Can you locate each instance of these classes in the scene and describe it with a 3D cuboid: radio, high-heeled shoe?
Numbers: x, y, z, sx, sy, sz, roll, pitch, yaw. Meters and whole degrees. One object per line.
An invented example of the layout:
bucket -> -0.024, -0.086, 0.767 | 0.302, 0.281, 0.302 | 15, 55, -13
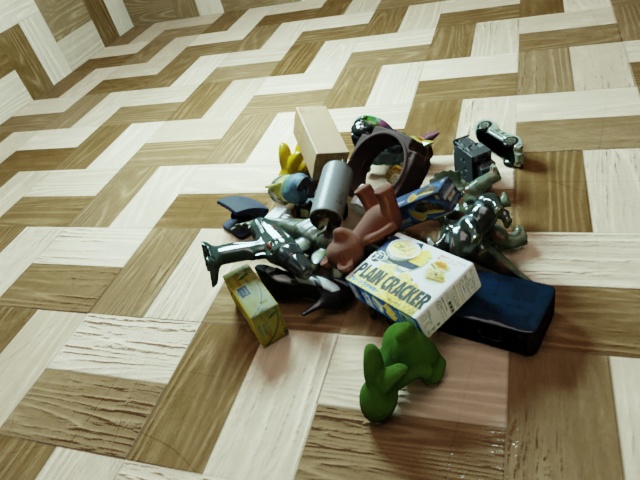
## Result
radio -> 0.323, 0.131, 1.042 | 0.230, 0.073, 0.131 | 11, 47, 32
high-heeled shoe -> -0.036, 0.088, 1.218 | 0.145, 0.086, 0.249 | -30, 44, -24

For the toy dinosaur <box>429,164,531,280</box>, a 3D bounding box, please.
toy dinosaur -> 0.345, -0.031, 1.204 | 0.192, 0.131, 0.405 | -23, 43, 20

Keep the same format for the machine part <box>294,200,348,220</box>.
machine part -> 0.004, -0.075, 1.397 | 0.139, 0.084, 0.039 | -1, 64, 3

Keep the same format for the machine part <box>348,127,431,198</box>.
machine part -> 0.165, -0.179, 1.380 | 0.201, 0.087, 0.201 | 31, 98, 42

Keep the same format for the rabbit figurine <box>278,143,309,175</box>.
rabbit figurine -> -0.057, -0.209, 1.545 | 0.122, 0.162, 0.173 | 32, 75, 29

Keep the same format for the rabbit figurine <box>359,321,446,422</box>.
rabbit figurine -> 0.132, 0.238, 0.937 | 0.121, 0.159, 0.170 | 25, 69, 28

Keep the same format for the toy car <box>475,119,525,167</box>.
toy car -> 0.488, -0.265, 1.459 | 0.056, 0.073, 0.202 | -24, 39, -9

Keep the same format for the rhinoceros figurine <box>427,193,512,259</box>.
rhinoceros figurine -> 0.301, -0.021, 1.107 | 0.190, 0.073, 0.112 | -45, 48, 8

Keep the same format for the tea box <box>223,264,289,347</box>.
tea box -> -0.142, 0.140, 1.174 | 0.068, 0.098, 0.170 | -28, 38, -16

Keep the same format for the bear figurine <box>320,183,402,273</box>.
bear figurine -> 0.079, -0.023, 1.156 | 0.196, 0.131, 0.120 | -32, 19, -20

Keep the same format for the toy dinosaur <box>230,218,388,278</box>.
toy dinosaur -> -0.003, -0.004, 1.292 | 0.472, 0.104, 0.198 | 16, 49, 33

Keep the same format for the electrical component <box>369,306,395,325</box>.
electrical component -> 0.152, 0.135, 1.122 | 0.102, 0.045, 0.078 | -32, 69, -15

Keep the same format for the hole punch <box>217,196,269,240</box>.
hole punch -> -0.208, -0.078, 1.471 | 0.116, 0.092, 0.142 | -34, 38, -27

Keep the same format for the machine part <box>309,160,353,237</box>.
machine part -> 0.028, -0.106, 1.261 | 0.079, 0.079, 0.243 | -1, 46, 18

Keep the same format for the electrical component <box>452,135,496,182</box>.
electrical component -> 0.394, -0.190, 1.370 | 0.058, 0.114, 0.134 | -23, 37, -5

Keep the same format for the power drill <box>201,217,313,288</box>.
power drill -> -0.146, 0.034, 1.168 | 0.207, 0.085, 0.232 | -19, 38, -13

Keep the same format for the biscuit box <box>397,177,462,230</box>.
biscuit box -> 0.220, -0.075, 1.220 | 0.203, 0.059, 0.063 | -23, 23, 51

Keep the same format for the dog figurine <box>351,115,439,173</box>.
dog figurine -> 0.215, -0.278, 1.498 | 0.219, 0.191, 0.108 | -11, 24, 30

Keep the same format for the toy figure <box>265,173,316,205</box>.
toy figure -> -0.070, -0.137, 1.427 | 0.089, 0.082, 0.180 | -37, 17, -28
